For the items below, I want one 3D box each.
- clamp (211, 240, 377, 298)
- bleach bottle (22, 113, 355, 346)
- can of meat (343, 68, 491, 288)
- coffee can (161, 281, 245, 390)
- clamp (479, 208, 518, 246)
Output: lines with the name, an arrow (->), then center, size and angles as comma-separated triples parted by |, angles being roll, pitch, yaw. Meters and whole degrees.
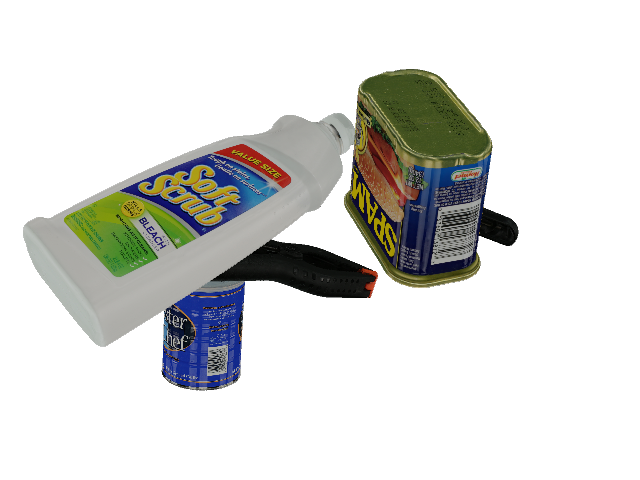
clamp -> -0.041, 0.026, 1.122 | 0.210, 0.036, 0.164 | 16, 18, -7
bleach bottle -> -0.082, -0.029, 0.782 | 0.250, 0.103, 0.068 | -34, -25, -23
can of meat -> 0.054, -0.038, 0.606 | 0.057, 0.084, 0.102 | -10, 39, -17
coffee can -> -0.149, 0.104, 1.354 | 0.103, 0.140, 0.103 | 4, 19, -2
clamp -> 0.112, -0.031, 0.991 | 0.120, 0.039, 0.171 | -2, 33, -2
